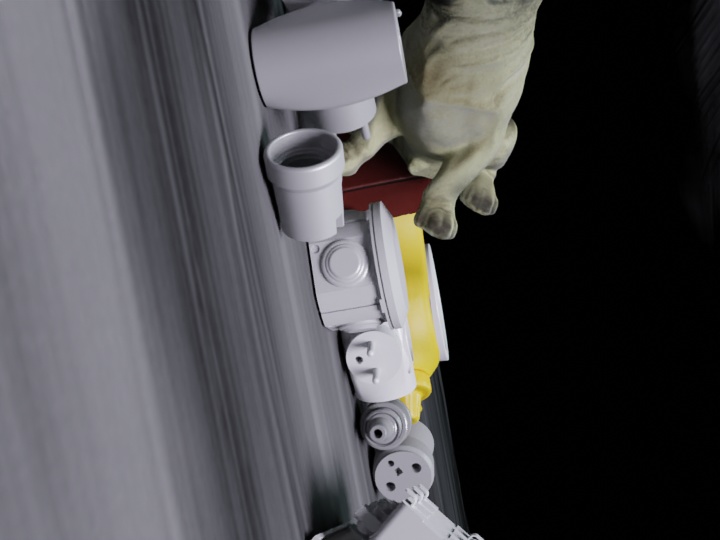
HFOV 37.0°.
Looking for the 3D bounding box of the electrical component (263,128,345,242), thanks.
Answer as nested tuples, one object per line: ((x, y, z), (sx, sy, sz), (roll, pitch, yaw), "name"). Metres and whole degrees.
((-0.027, -0.043, 0.550), (0.040, 0.040, 0.046), (-92, 177, -51), "electrical component")

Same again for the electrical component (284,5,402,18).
((-0.008, -0.175, 0.760), (0.083, 0.076, 0.047), (-70, 150, -78), "electrical component")

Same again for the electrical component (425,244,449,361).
((0.042, 0.034, 0.982), (0.108, 0.060, 0.108), (-10, 90, -84), "electrical component")

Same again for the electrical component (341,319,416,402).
((0.011, 0.052, 0.722), (0.079, 0.044, 0.077), (-79, 159, -74), "electrical component")

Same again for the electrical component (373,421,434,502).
((0.032, 0.139, 0.788), (0.055, 0.045, 0.045), (-79, 158, -73), "electrical component")

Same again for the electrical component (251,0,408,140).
((-0.013, -0.102, 0.587), (0.044, 0.077, 0.079), (-93, 172, -48), "electrical component")

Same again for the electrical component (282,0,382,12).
((-0.024, -0.191, 0.626), (0.099, 0.064, 0.099), (57, 18, -29), "electrical component")

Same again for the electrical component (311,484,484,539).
((0.024, 0.147, 0.537), (0.079, 0.063, 0.121), (40, -3, 12), "electrical component")

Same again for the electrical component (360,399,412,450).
((0.016, 0.107, 0.738), (0.061, 0.035, 0.035), (-10, 91, -81), "electrical component")

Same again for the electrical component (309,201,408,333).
((0.000, 0.000, 0.671), (0.080, 0.051, 0.080), (-10, 90, -84), "electrical component")
